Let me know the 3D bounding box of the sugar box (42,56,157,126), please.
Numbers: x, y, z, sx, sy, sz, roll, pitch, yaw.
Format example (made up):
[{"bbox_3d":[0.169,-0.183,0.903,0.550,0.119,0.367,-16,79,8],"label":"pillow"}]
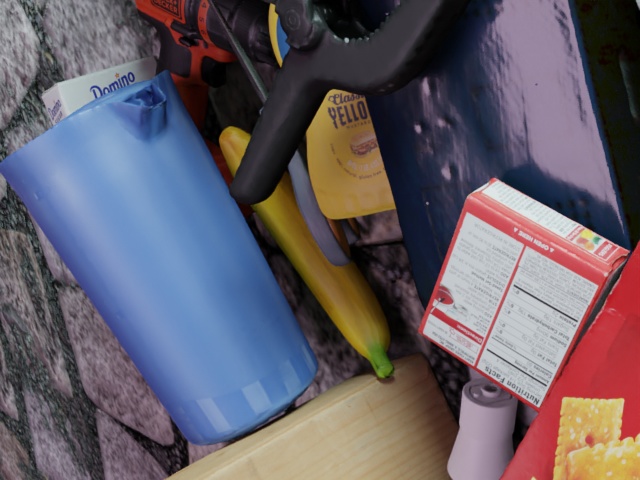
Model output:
[{"bbox_3d":[-0.149,-0.052,0.871,0.048,0.093,0.176,-17,95,56],"label":"sugar box"}]

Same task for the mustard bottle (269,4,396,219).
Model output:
[{"bbox_3d":[0.021,-0.113,0.627,0.096,0.058,0.191,-11,101,31],"label":"mustard bottle"}]

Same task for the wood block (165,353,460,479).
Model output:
[{"bbox_3d":[-0.009,0.162,0.710,0.090,0.205,0.091,-29,85,56],"label":"wood block"}]

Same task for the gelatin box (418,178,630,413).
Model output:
[{"bbox_3d":[0.094,0.026,0.505,0.073,0.030,0.089,32,128,22],"label":"gelatin box"}]

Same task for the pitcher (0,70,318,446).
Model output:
[{"bbox_3d":[-0.110,0.018,0.746,0.243,0.145,0.149,60,-176,-7],"label":"pitcher"}]

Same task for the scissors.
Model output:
[{"bbox_3d":[-0.023,-0.062,0.670,0.201,0.016,0.096,56,-165,-33],"label":"scissors"}]

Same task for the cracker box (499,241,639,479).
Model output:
[{"bbox_3d":[0.165,0.087,0.419,0.214,0.072,0.164,-65,28,17],"label":"cracker box"}]

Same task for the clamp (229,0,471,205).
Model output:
[{"bbox_3d":[-0.002,-0.100,0.527,0.210,0.036,0.164,-2,107,45],"label":"clamp"}]

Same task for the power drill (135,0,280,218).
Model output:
[{"bbox_3d":[-0.075,-0.107,0.772,0.185,0.057,0.188,34,133,34],"label":"power drill"}]

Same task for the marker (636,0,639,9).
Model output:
[{"bbox_3d":[0.184,-0.123,0.445,0.121,0.020,0.020,-23,91,56],"label":"marker"}]

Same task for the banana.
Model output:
[{"bbox_3d":[-0.004,0.005,0.735,0.198,0.037,0.070,54,174,1],"label":"banana"}]
